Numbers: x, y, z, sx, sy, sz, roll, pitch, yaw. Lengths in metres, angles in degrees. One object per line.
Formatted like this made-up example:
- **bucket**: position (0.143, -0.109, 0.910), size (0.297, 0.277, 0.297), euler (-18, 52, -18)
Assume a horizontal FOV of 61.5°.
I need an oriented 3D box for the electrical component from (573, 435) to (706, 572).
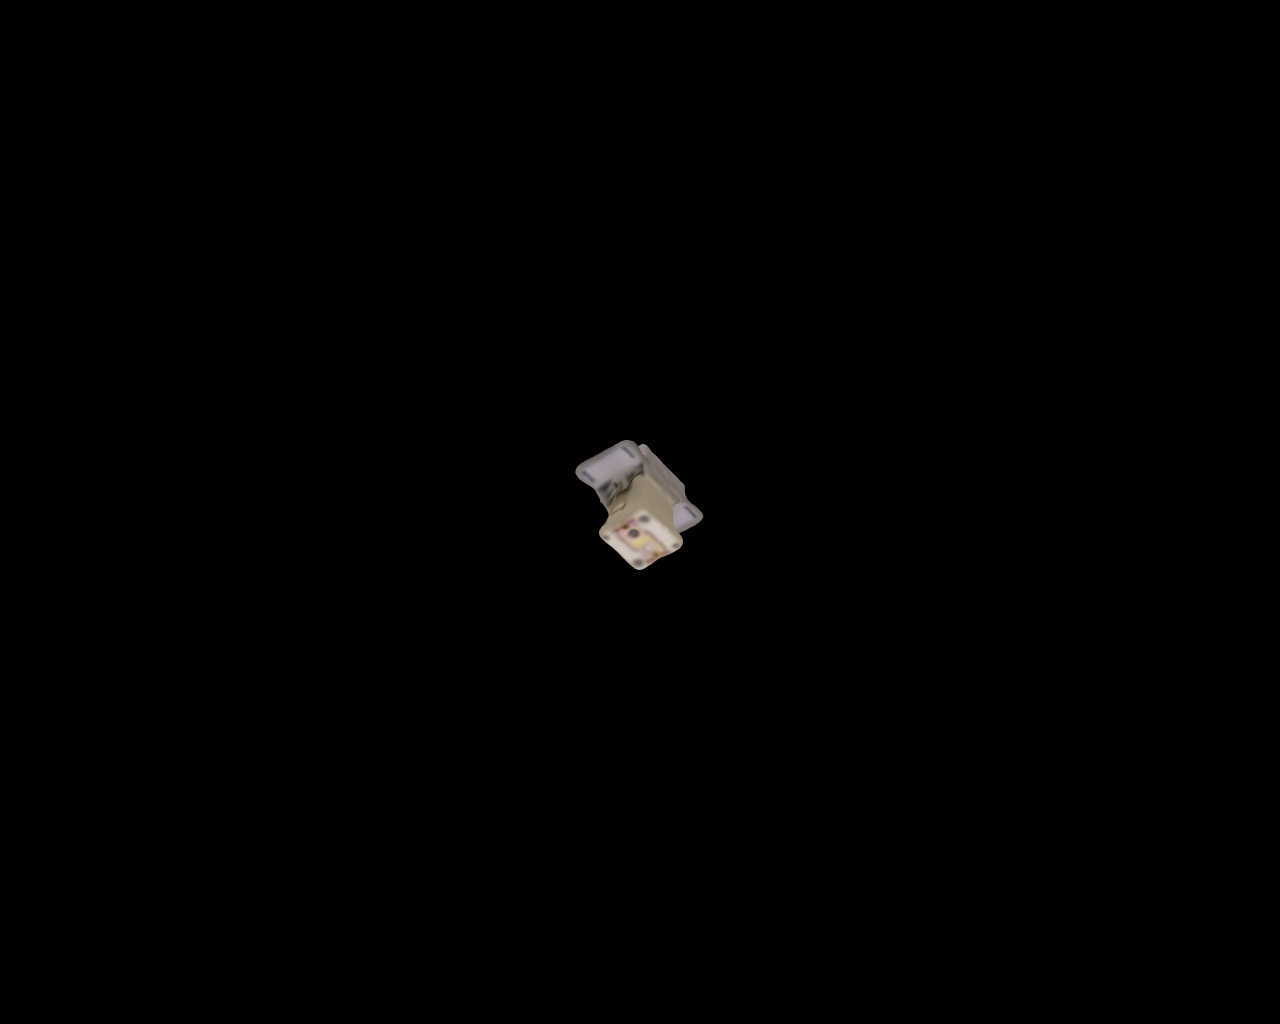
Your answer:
- **electrical component**: position (0.001, -0.003, 0.650), size (0.042, 0.064, 0.081), euler (-30, -54, 24)
